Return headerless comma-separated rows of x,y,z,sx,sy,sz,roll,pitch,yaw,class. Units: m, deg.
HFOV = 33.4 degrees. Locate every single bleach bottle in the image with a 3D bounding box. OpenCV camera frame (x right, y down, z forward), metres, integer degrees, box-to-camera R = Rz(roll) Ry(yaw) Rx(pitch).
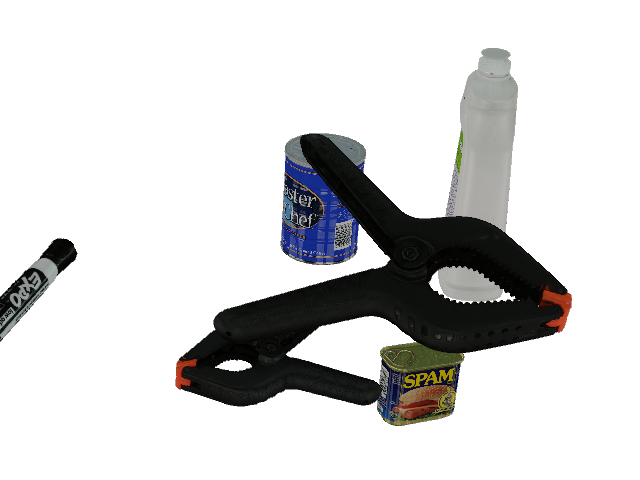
0.163,-0.068,1.080,0.068,0.251,0.102,2,32,0,bleach bottle

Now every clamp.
-0.040,0.094,0.918,0.171,0.039,0.120,1,38,-12,clamp
0.047,0.025,0.665,0.210,0.164,0.036,22,-30,16,clamp

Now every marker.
-0.185,0.034,0.660,0.020,0.020,0.121,0,31,20,marker

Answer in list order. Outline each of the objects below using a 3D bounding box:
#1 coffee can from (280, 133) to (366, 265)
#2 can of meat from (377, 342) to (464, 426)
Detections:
0.002,-0.054,1.372,0.103,0.140,0.103,3,28,-2,coffee can
0.122,0.176,1.320,0.102,0.084,0.057,-6,26,-21,can of meat
